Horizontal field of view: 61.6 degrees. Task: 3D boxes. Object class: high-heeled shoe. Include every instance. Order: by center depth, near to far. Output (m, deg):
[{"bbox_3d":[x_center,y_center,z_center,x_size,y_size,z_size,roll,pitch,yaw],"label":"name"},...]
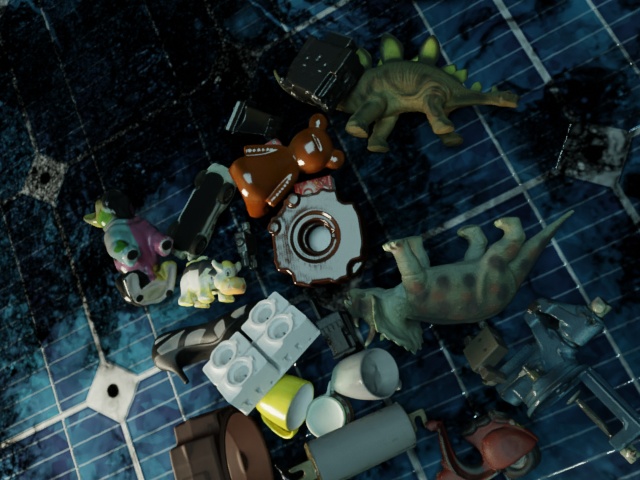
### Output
[{"bbox_3d":[-0.205,0.168,1.020,0.249,0.086,0.145,-39,41,-11],"label":"high-heeled shoe"}]

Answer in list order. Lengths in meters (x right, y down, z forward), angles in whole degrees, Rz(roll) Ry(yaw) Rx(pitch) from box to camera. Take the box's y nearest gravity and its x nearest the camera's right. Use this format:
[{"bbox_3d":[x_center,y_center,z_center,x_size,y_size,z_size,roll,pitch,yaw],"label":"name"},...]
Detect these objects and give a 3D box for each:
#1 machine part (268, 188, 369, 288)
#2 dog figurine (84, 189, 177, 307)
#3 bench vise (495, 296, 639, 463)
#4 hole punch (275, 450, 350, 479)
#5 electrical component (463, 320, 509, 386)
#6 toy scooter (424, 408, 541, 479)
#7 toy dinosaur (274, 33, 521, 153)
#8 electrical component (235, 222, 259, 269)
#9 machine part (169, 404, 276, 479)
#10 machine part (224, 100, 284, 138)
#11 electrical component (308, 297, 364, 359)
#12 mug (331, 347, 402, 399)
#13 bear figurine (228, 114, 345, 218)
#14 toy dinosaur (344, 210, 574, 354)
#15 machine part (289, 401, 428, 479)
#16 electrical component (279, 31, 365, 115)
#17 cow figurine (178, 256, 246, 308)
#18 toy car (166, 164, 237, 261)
[{"bbox_3d":[-0.002,-0.003,0.919,0.180,0.056,0.179,-2,84,15],"label":"machine part"},{"bbox_3d":[-0.380,0.008,1.060,0.219,0.108,0.191,34,132,38],"label":"dog figurine"},{"bbox_3d":[0.389,0.206,0.798,0.223,0.128,0.241,-46,55,12],"label":"bench vise"},{"bbox_3d":[-0.020,0.429,0.891,0.142,0.115,0.092,35,99,18],"label":"hole punch"},{"bbox_3d":[0.266,0.183,0.860,0.045,0.102,0.078,31,104,-20],"label":"electrical component"},{"bbox_3d":[0.244,0.327,0.852,0.184,0.075,0.135,-35,76,12],"label":"toy scooter"},{"bbox_3d":[0.115,-0.265,0.976,0.472,0.105,0.198,4,75,20],"label":"toy dinosaur"},{"bbox_3d":[-0.139,0.008,1.015,0.021,0.063,0.094,-14,77,13],"label":"electrical component"},{"bbox_3d":[-0.150,0.379,0.885,0.087,0.201,0.201,-22,75,8],"label":"machine part"},{"bbox_3d":[-0.130,-0.233,1.055,0.139,0.039,0.084,26,84,37],"label":"machine part"},{"bbox_3d":[0.026,0.148,0.943,0.048,0.074,0.119,-28,71,9],"label":"electrical component"},{"bbox_3d":[0.077,0.231,0.907,0.107,0.109,0.081,-25,51,49],"label":"mug"},{"bbox_3d":[-0.062,-0.136,0.977,0.196,0.132,0.120,-29,88,-10],"label":"bear figurine"},{"bbox_3d":[0.230,0.073,0.882,0.405,0.131,0.192,-11,91,9],"label":"toy dinosaur"},{"bbox_3d":[0.066,0.329,0.867,0.243,0.079,0.079,-20,75,-14],"label":"machine part"},{"bbox_3d":[0.009,-0.305,0.959,0.115,0.058,0.134,32,87,34],"label":"electrical component"},{"bbox_3d":[-0.195,0.069,0.991,0.167,0.068,0.098,-18,68,41],"label":"cow figurine"},{"bbox_3d":[-0.232,-0.054,1.057,0.074,0.056,0.201,29,91,12],"label":"toy car"}]
